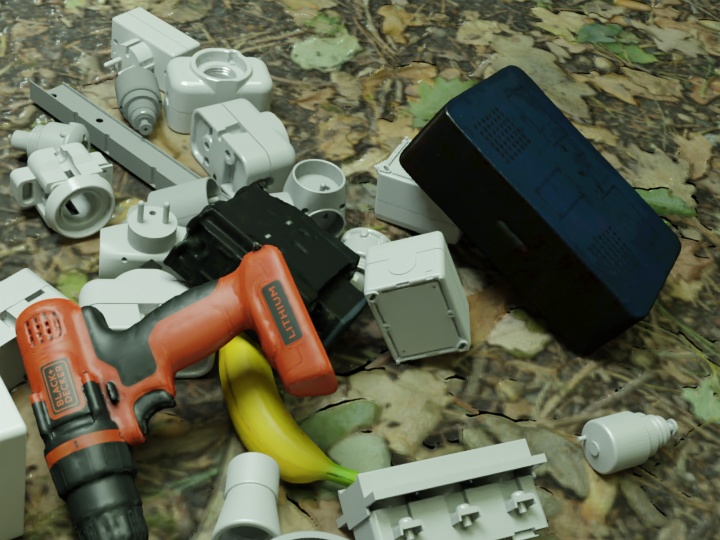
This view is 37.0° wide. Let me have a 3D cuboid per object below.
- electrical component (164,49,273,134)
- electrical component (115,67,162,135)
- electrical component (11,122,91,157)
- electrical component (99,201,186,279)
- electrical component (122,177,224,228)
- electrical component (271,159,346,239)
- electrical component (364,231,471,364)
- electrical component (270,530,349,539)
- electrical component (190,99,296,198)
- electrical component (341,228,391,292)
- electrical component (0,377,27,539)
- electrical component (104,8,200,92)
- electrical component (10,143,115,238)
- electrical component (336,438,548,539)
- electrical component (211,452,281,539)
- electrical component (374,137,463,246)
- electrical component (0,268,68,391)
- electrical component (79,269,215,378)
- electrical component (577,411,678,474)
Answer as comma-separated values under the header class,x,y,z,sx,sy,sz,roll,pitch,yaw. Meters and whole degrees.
class,x,y,z,sx,sy,sz,roll,pitch,yaw
electrical component,-0.132,-0.167,1.005,0.095,0.059,0.053,-4,44,-19
electrical component,-0.201,-0.152,0.983,0.040,0.040,0.078,-3,44,-18
electrical component,-0.264,-0.105,0.913,0.062,0.048,0.048,12,41,8
electrical component,-0.160,-0.022,0.823,0.077,0.079,0.043,2,43,-13
electrical component,-0.153,-0.045,0.868,0.081,0.043,0.043,-13,41,12
electrical component,-0.056,-0.045,0.879,0.079,0.077,0.044,-8,46,-22
electrical component,0.047,0.024,0.825,0.062,0.096,0.061,-13,40,14
electrical component,-0.028,0.204,0.626,0.108,0.060,0.108,8,42,-7
electrical component,-0.101,-0.106,0.951,0.059,0.053,0.095,-20,52,-32
electrical component,0.000,0.000,0.871,0.048,0.048,0.062,18,49,5
electrical component,-0.246,0.099,0.646,0.056,0.108,0.108,-15,49,-33
electrical component,-0.211,-0.204,1.033,0.083,0.047,0.076,33,45,20
electrical component,-0.232,-0.062,0.865,0.078,0.058,0.057,-17,47,-31
electrical component,0.056,0.156,0.698,0.121,0.078,0.063,-8,68,-23
electrical component,-0.070,0.150,0.690,0.044,0.044,0.065,8,37,-7
electrical component,0.056,-0.070,0.953,0.096,0.061,0.061,20,43,16
electrical component,-0.252,0.045,0.747,0.056,0.050,0.089,33,45,20
electrical component,-0.154,0.039,0.777,0.095,0.053,0.059,1,43,-14
electrical component,0.200,0.124,0.792,0.078,0.040,0.040,-10,47,-25
